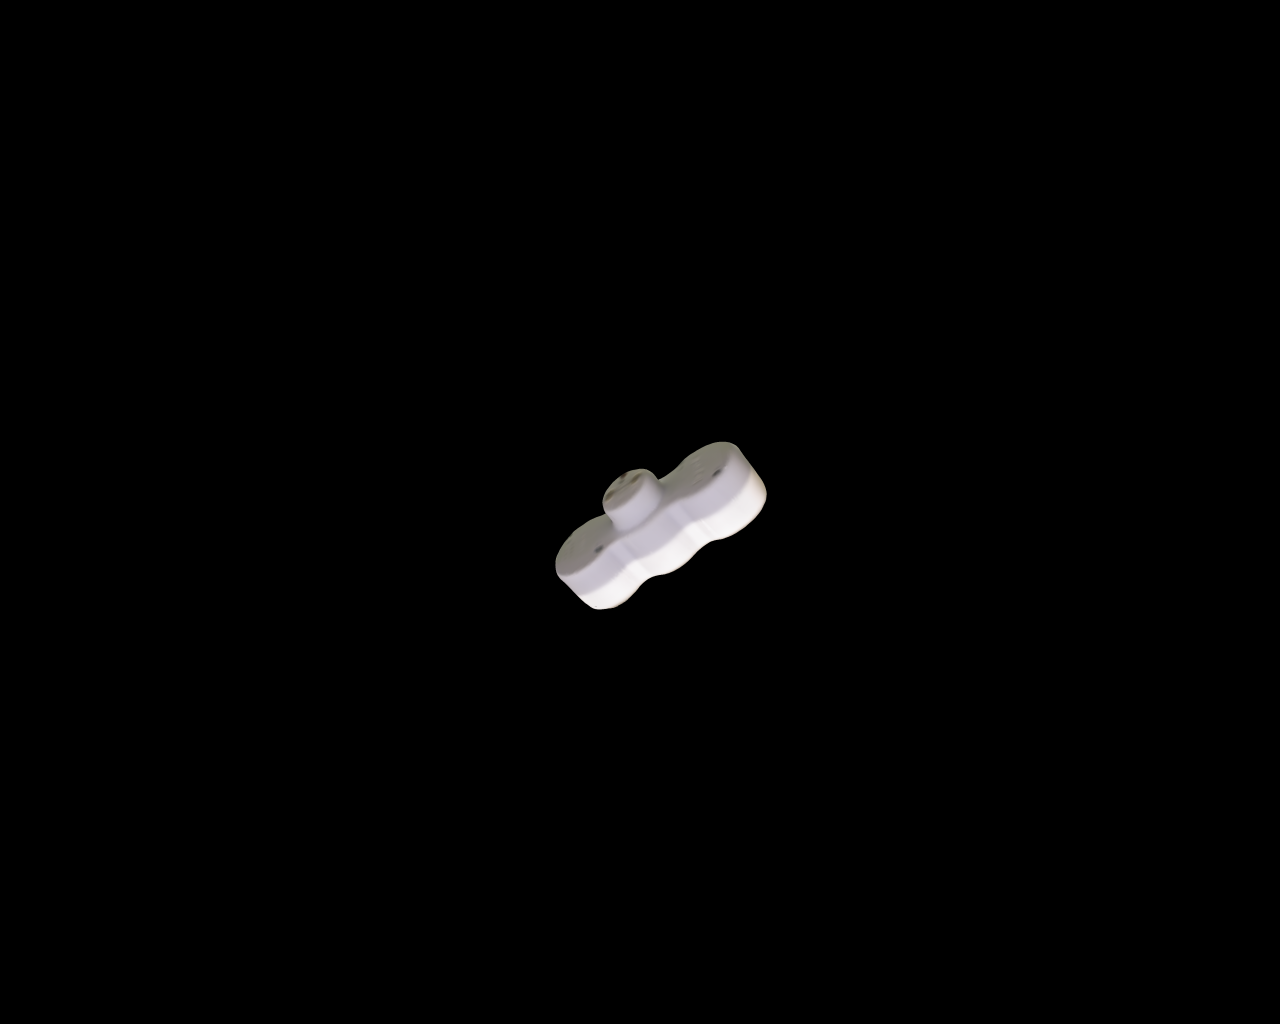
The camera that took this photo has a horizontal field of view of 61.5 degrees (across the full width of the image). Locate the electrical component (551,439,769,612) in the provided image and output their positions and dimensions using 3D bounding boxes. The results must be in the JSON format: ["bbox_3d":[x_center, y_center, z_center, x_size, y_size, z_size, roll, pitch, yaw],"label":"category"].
[{"bbox_3d":[0.001,-0.003,0.650,0.138,0.073,0.052,-32,26,18],"label":"electrical component"}]
